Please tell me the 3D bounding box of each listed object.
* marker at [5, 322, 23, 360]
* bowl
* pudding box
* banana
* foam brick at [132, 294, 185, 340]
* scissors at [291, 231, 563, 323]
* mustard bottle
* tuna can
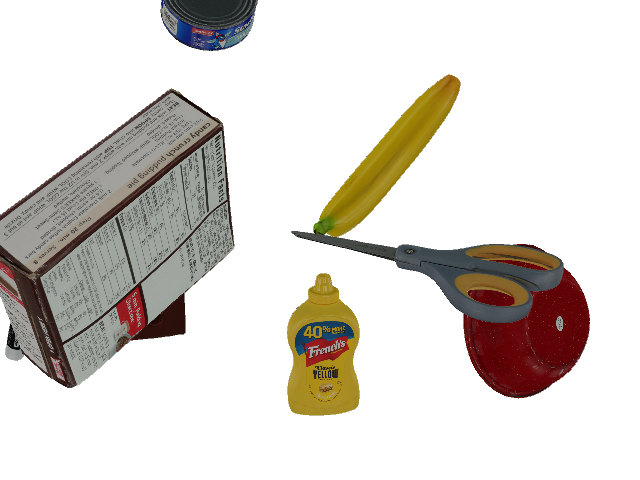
[{"bbox_3d":[-0.291,0.068,1.043,0.020,0.121,0.020,14,34,-10],"label":"marker"},{"bbox_3d":[0.225,0.084,1.095,0.161,0.162,0.055,0,-1,-34],"label":"bowl"},{"bbox_3d":[-0.089,0.000,0.475,0.039,0.090,0.113,32,58,23],"label":"pudding box"},{"bbox_3d":[0.061,-0.069,0.981,0.037,0.197,0.070,41,-12,-6],"label":"banana"},{"bbox_3d":[-0.141,0.035,0.881,0.053,0.078,0.051,-6,25,-14],"label":"foam brick"},{"bbox_3d":[0.068,0.022,0.751,0.202,0.016,0.096,4,29,12],"label":"scissors"},{"bbox_3d":[0.004,0.136,1.421,0.096,0.192,0.058,-2,18,-6],"label":"mustard bottle"},{"bbox_3d":[-0.100,-0.212,0.956,0.086,0.086,0.034,0,-31,-12],"label":"tuna can"}]
